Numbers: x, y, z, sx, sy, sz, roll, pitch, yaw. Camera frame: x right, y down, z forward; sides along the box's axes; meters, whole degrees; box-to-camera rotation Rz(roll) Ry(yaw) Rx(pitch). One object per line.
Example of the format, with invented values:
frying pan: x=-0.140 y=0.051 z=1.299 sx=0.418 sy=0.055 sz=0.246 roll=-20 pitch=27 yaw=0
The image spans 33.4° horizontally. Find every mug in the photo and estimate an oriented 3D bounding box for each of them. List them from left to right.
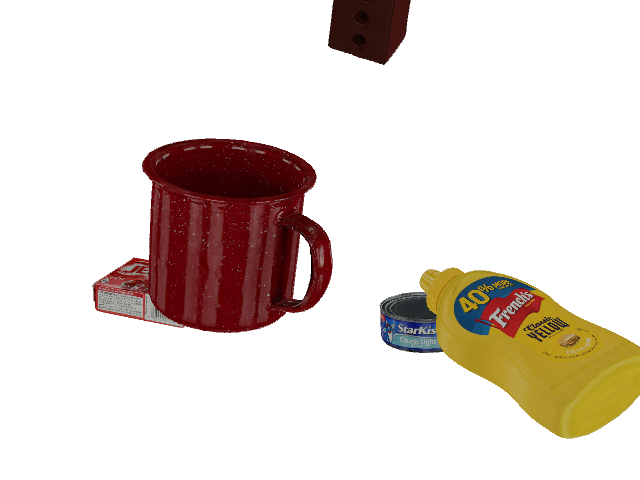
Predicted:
mug: x=-0.042 y=0.001 z=0.580 sx=0.117 sy=0.081 sz=0.093 roll=21 pitch=28 yaw=29

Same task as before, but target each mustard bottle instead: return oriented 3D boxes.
mustard bottle: x=0.146 y=0.071 z=0.813 sx=0.096 sy=0.058 sz=0.192 roll=-24 pitch=39 yaw=-30

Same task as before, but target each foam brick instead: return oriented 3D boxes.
foam brick: x=0.042 y=-0.191 z=0.861 sx=0.053 sy=0.078 sz=0.051 roll=20 pitch=48 yaw=13

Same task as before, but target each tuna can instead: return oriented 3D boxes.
tuna can: x=0.099 y=0.076 z=1.000 sx=0.086 sy=0.034 sz=0.086 roll=-2 pitch=14 yaw=0

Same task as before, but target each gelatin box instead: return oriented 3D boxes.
gelatin box: x=-0.145 y=0.044 z=0.946 sx=0.089 sy=0.030 sz=0.073 roll=10 pitch=20 yaw=17
